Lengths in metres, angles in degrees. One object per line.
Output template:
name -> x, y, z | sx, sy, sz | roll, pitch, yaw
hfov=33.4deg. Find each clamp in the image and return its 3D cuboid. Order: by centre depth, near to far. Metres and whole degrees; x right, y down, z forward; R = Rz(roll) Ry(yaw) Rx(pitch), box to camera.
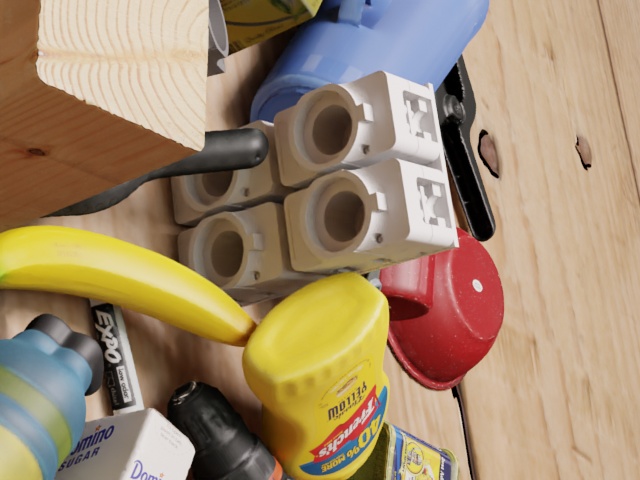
clamp -> -0.116, -0.049, 0.636 | 0.171, 0.120, 0.039 | -39, 135, -46
clamp -> 0.110, -0.118, 1.009 | 0.164, 0.036, 0.210 | 28, 53, -45

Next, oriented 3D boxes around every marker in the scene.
marker -> -0.126, 0.057, 0.648 | 0.020, 0.020, 0.121 | -6, 81, -53

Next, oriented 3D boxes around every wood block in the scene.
wood block -> -0.157, -0.064, 0.500 | 0.090, 0.207, 0.090 | 22, 60, -47

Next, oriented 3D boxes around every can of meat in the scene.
can of meat -> 0.056, 0.193, 0.797 | 0.083, 0.058, 0.102 | 34, 52, -38

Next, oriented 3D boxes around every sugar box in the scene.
sugar box -> -0.131, 0.173, 0.532 | 0.048, 0.094, 0.176 | 50, 43, -29

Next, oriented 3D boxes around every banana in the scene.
banana -> -0.121, 0.026, 0.610 | 0.197, 0.037, 0.070 | 14, 37, -45

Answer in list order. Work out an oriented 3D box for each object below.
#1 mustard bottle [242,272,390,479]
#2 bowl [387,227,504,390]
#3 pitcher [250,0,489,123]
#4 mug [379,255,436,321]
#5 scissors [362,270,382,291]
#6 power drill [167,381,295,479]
mustard bottle -> 0.003, 0.109, 0.710 | 0.096, 0.058, 0.191 | -37, 147, -23
bowl -> 0.115, 0.047, 0.934 | 0.161, 0.055, 0.162 | 25, 57, -46
pitcher -> 0.039, -0.156, 0.854 | 0.149, 0.145, 0.242 | 47, 45, -17
mug -> 0.038, 0.013, 0.832 | 0.117, 0.093, 0.081 | 11, 70, -17
scissors -> 0.020, 0.049, 0.752 | 0.096, 0.016, 0.202 | -30, 139, -35
power drill -> -0.068, 0.202, 0.632 | 0.184, 0.057, 0.187 | 59, 39, -18
